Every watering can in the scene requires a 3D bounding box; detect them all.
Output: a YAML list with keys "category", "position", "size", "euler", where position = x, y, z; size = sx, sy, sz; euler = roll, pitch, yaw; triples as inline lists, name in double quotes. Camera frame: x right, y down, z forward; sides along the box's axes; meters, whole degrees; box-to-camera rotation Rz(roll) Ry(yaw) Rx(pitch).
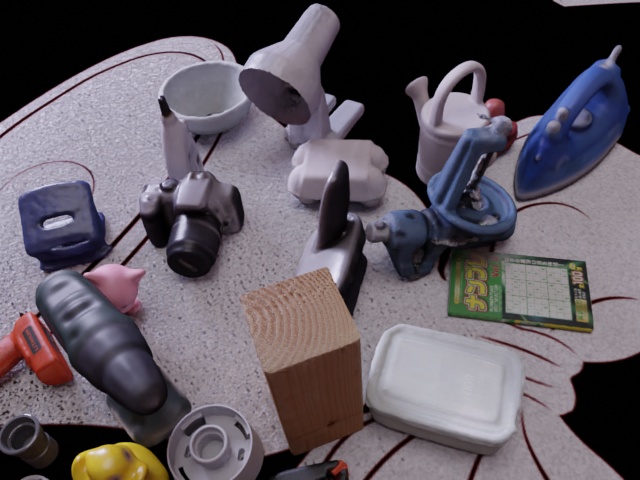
- category: "watering can"
  position: [0.190, -0.175, 0.838]
  size: [0.172, 0.194, 0.101]
  euler: [26, 57, 24]

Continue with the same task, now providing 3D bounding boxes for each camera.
- category: "camera"
  position: [-0.189, -0.024, 0.805]
  size: [0.143, 0.101, 0.137]
  euler: [0, 51, 5]

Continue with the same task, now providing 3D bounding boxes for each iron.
- category: "iron"
  position: [0.378, -0.179, 0.860]
  size: [0.118, 0.142, 0.259]
  euler: [32, 60, 27]

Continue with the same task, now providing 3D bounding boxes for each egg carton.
- category: "egg carton"
  position: [0.028, -0.100, 0.871]
  size: [0.150, 0.069, 0.107]
  euler: [2, 51, 7]

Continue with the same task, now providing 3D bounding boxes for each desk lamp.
- category: "desk lamp"
  position: [-0.022, -0.240, 0.896]
  size: [0.117, 0.214, 0.203]
  euler: [21, 55, 21]

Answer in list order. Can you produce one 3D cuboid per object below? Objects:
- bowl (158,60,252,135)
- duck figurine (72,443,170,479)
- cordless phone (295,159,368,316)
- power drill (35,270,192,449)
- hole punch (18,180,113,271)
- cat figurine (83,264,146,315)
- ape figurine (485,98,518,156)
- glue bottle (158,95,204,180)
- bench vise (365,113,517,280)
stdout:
- category: "bowl"
  position: [-0.190, -0.236, 0.997]
  size: [0.167, 0.075, 0.167]
  euler: [-2, 51, 3]
- category: "duck figurine"
  position: [-0.217, 0.242, 0.599]
  size: [0.104, 0.086, 0.077]
  euler: [11, 52, 14]
- category: "cordless phone"
  position: [0.007, 0.003, 0.713]
  size: [0.094, 0.185, 0.147]
  euler: [6, 51, 10]
- category: "power drill"
  position: [-0.209, 0.136, 0.606]
  size: [0.228, 0.209, 0.076]
  euler: [36, 62, 29]
- category: "hole punch"
  position: [-0.367, -0.022, 0.825]
  size: [0.109, 0.091, 0.101]
  euler: [-15, 51, -7]
- category: "cat figurine"
  position: [-0.281, 0.068, 0.727]
  size: [0.127, 0.118, 0.067]
  euler: [4, 51, 8]
- category: "ape figurine"
  position: [0.272, -0.182, 0.904]
  size: [0.077, 0.092, 0.076]
  euler: [24, 56, 22]
- category: "glue bottle"
  position: [-0.214, -0.145, 0.860]
  size: [0.037, 0.173, 0.078]
  euler: [0, 51, 5]
- category: "bench vise"
  position: [0.166, -0.044, 0.716]
  size: [0.208, 0.220, 0.121]
  euler: [-31, 55, -19]
